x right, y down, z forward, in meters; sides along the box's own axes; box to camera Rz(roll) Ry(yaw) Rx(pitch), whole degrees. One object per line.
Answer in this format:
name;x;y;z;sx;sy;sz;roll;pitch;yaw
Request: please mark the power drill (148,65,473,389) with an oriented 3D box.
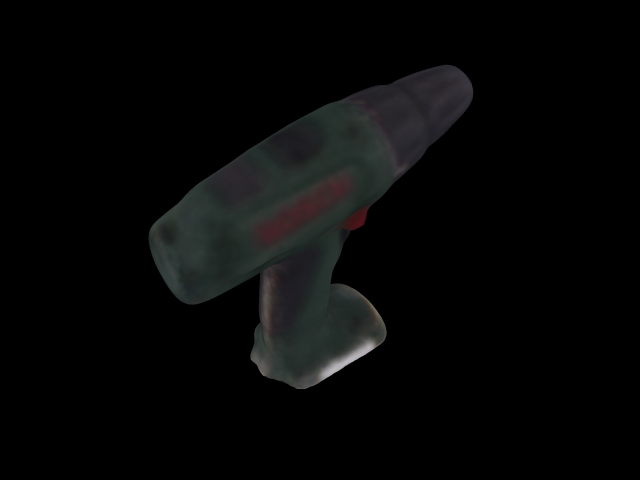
power drill;0.004;0.001;0.400;0.230;0.208;0.075;-26;49;-25
